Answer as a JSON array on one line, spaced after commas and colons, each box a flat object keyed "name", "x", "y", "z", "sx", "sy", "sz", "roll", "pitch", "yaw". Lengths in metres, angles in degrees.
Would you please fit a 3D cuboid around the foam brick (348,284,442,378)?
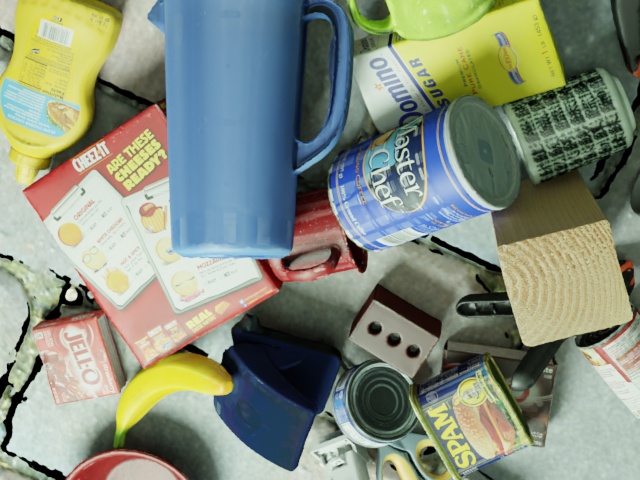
[{"name": "foam brick", "x": 0.074, "y": 0.090, "z": 1.056, "sx": 0.078, "sy": 0.051, "sz": 0.053, "roll": 30, "pitch": 107, "yaw": -3}]

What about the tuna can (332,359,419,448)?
[{"name": "tuna can", "x": 0.057, "y": 0.162, "z": 1.062, "sx": 0.086, "sy": 0.034, "sz": 0.086, "roll": 7, "pitch": 70, "yaw": -20}]

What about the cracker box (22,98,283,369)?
[{"name": "cracker box", "x": -0.158, "y": -0.007, "z": 1.047, "sx": 0.164, "sy": 0.072, "sz": 0.213, "roll": -31, "pitch": 99, "yaw": 13}]

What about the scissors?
[{"name": "scissors", "x": 0.076, "y": 0.184, "z": 1.096, "sx": 0.096, "sy": 0.016, "sz": 0.202, "roll": -18, "pitch": 86, "yaw": -15}]

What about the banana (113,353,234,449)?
[{"name": "banana", "x": -0.151, "y": 0.150, "z": 1.076, "sx": 0.198, "sy": 0.037, "sz": 0.069, "roll": -33, "pitch": 67, "yaw": 41}]

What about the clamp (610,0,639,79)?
[{"name": "clamp", "x": 0.327, "y": -0.244, "z": 0.942, "sx": 0.164, "sy": 0.036, "sz": 0.210, "roll": 11, "pitch": 108, "yaw": 4}]

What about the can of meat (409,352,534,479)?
[{"name": "can of meat", "x": 0.146, "y": 0.169, "z": 1.027, "sx": 0.084, "sy": 0.057, "sz": 0.102, "roll": -28, "pitch": 99, "yaw": 13}]

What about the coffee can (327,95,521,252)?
[{"name": "coffee can", "x": 0.092, "y": -0.057, "z": 0.951, "sx": 0.141, "sy": 0.102, "sz": 0.103, "roll": -21, "pitch": 104, "yaw": 40}]

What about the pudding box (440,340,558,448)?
[{"name": "pudding box", "x": 0.175, "y": 0.153, "z": 1.068, "sx": 0.113, "sy": 0.039, "sz": 0.090, "roll": 6, "pitch": 106, "yaw": 5}]

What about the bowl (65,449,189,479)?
[{"name": "bowl", "x": -0.195, "y": 0.285, "z": 1.139, "sx": 0.162, "sy": 0.055, "sz": 0.162, "roll": 2, "pitch": 106, "yaw": 6}]

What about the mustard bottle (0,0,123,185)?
[{"name": "mustard bottle", "x": -0.261, "y": -0.143, "z": 1.027, "sx": 0.096, "sy": 0.058, "sz": 0.192, "roll": 21, "pitch": 106, "yaw": 1}]

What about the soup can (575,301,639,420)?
[{"name": "soup can", "x": 0.304, "y": 0.118, "z": 1.029, "sx": 0.068, "sy": 0.068, "sz": 0.102, "roll": -39, "pitch": 98, "yaw": 15}]

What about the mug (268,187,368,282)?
[{"name": "mug", "x": -0.007, "y": 0.001, "z": 1.011, "sx": 0.081, "sy": 0.117, "sz": 0.093, "roll": -12, "pitch": 125, "yaw": 14}]

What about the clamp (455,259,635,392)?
[{"name": "clamp", "x": 0.225, "y": 0.074, "z": 1.005, "sx": 0.171, "sy": 0.120, "sz": 0.039, "roll": -21, "pitch": 142, "yaw": 2}]

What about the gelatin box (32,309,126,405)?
[{"name": "gelatin box", "x": -0.251, "y": 0.122, "z": 1.113, "sx": 0.073, "sy": 0.030, "sz": 0.089, "roll": -11, "pitch": 104, "yaw": 9}]

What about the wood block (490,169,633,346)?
[{"name": "wood block", "x": 0.204, "y": 0.008, "z": 0.938, "sx": 0.091, "sy": 0.206, "sz": 0.090, "roll": -16, "pitch": 103, "yaw": 10}]

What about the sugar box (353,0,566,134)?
[{"name": "sugar box", "x": 0.122, "y": -0.159, "z": 0.962, "sx": 0.176, "sy": 0.048, "sz": 0.093, "roll": -17, "pitch": 122, "yaw": 17}]

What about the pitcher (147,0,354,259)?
[{"name": "pitcher", "x": -0.065, "y": -0.105, "z": 0.942, "sx": 0.144, "sy": 0.149, "sz": 0.243, "roll": 2, "pitch": 88, "yaw": -34}]
